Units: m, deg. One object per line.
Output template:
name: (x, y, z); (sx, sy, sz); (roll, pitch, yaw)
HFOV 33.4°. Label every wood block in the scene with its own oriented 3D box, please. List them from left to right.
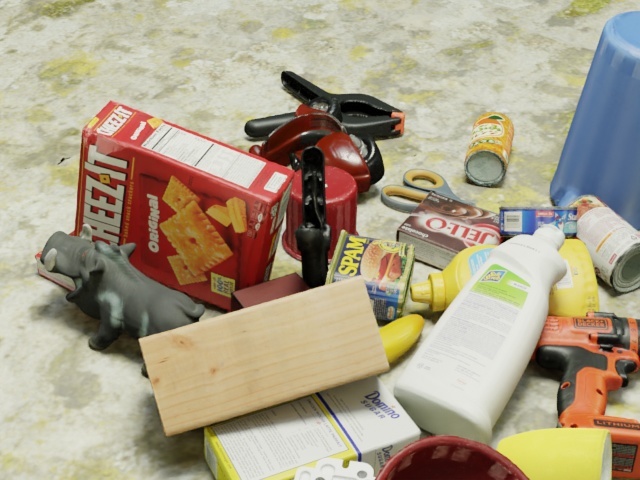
wood block: (-0.051, 0.105, 0.976); (0.206, 0.090, 0.091); (-16, -4, -7)

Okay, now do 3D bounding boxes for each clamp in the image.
clamp: (-0.007, 0.001, 1.110); (0.039, 0.171, 0.120); (3, 44, 10)
clamp: (0.015, -0.181, 1.468); (0.210, 0.036, 0.164); (6, 39, 8)

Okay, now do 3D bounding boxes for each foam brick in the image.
foam brick: (-0.046, 0.076, 1.101); (0.078, 0.053, 0.051); (-16, 39, -23)

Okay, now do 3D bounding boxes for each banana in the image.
banana: (0.021, 0.113, 1.064); (0.197, 0.037, 0.070); (-9, 41, -14)

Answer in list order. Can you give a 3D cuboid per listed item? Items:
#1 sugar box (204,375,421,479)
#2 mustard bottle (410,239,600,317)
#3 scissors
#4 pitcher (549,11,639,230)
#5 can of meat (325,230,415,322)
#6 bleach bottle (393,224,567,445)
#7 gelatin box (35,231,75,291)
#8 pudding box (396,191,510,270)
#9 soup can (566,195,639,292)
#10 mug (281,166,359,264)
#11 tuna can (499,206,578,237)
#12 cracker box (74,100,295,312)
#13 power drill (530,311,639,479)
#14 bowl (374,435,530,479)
sugar box: (-0.007, 0.184, 0.959); (0.176, 0.048, 0.093); (-12, 36, -22)
mustard bottle: (0.191, 0.051, 1.128); (0.191, 0.058, 0.096); (-3, 63, -4)
scissors: (0.176, -0.050, 1.309); (0.202, 0.016, 0.096); (9, 37, 12)
pitcher: (0.364, -0.141, 1.243); (0.145, 0.243, 0.149); (9, 42, 4)
can of meat: (0.055, 0.040, 1.149); (0.084, 0.057, 0.102); (9, 37, 8)
bleach bottle: (0.176, 0.080, 1.033); (0.103, 0.068, 0.250); (23, 57, 29)
gelatin box: (-0.259, 0.025, 1.187); (0.089, 0.030, 0.073); (23, 41, 28)
pudding box: (0.155, -0.004, 1.225); (0.114, 0.039, 0.089); (20, 40, 23)
soup can: (0.320, 0.003, 1.193); (0.068, 0.068, 0.102); (-17, 40, -22)
mug: (-0.002, -0.039, 1.234); (0.093, 0.081, 0.117); (-8, 37, -12)
tuna can: (0.240, -0.020, 1.174); (0.086, 0.034, 0.086); (0, 1, 0)
cracker box: (-0.148, -0.030, 1.120); (0.214, 0.164, 0.072); (21, 39, 8)
power drill: (0.287, 0.142, 1.014); (0.184, 0.057, 0.187); (1, 33, 8)
bowl: (0.105, 0.241, 0.847); (0.162, 0.055, 0.162); (10, 54, -14)
